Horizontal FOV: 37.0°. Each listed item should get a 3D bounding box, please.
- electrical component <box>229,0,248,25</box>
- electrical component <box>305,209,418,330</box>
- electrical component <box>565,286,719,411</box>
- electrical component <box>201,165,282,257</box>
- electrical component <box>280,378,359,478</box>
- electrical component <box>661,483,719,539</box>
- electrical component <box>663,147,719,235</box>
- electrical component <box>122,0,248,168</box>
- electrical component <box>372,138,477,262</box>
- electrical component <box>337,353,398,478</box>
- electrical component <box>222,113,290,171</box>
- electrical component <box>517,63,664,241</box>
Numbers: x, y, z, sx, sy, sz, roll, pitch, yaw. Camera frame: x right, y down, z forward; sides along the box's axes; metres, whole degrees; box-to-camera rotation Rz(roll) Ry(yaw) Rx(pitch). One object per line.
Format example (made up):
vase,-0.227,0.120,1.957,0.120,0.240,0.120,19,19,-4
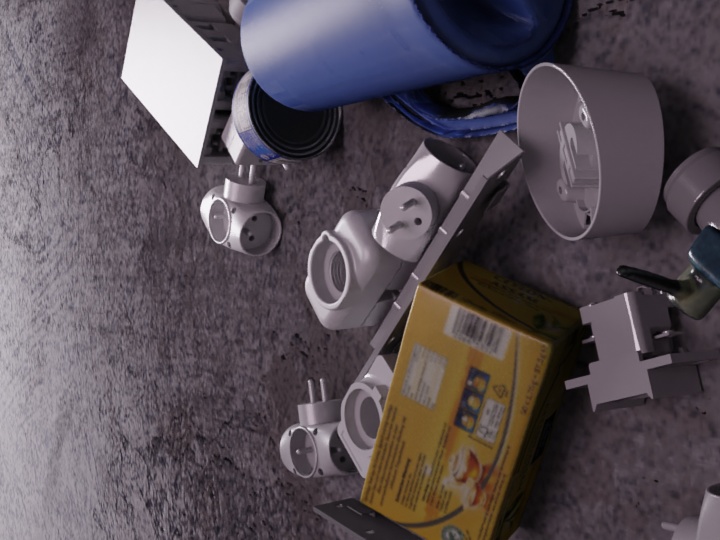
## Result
electrical component,-0.084,-0.238,0.923,0.055,0.045,0.045,-51,54,45
electrical component,0.000,0.000,0.817,0.053,0.059,0.095,61,138,30
electrical component,0.157,0.045,0.615,0.081,0.042,0.063,-25,71,52
electrical component,-0.106,-0.062,0.974,0.077,0.044,0.079,33,119,48
electrical component,-0.031,0.129,0.887,0.077,0.044,0.079,-14,82,54
electrical component,0.193,0.152,0.573,0.079,0.043,0.077,0,93,55
electrical component,0.191,-0.031,0.557,0.055,0.045,0.045,56,135,35
electrical component,-0.154,-0.188,1.014,0.186,0.060,0.105,47,130,41
electrical component,0.038,-0.043,0.736,0.043,0.079,0.077,35,116,10
electrical component,0.024,0.107,0.797,0.050,0.056,0.089,57,136,34
electrical component,-0.072,-0.119,0.917,0.075,0.047,0.083,60,137,31
electrical component,0.129,-0.066,0.603,0.099,0.064,0.099,179,90,-85
